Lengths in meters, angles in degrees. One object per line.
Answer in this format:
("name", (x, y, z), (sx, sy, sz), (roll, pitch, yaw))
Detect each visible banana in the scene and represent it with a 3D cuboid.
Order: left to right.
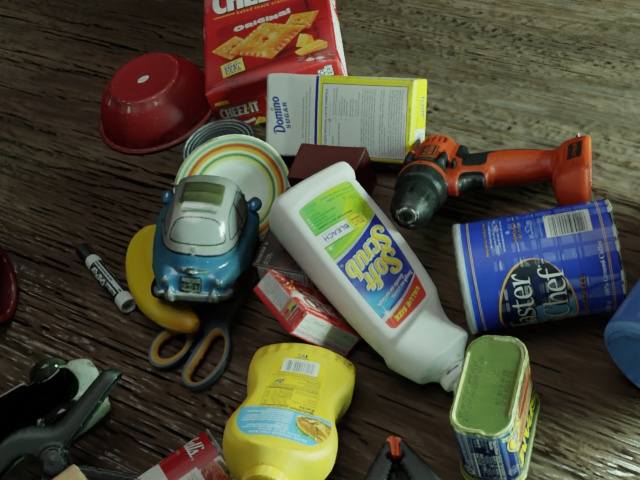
("banana", (-0.169, 0.037, 1.116), (0.069, 0.037, 0.198), (-27, 39, 7))

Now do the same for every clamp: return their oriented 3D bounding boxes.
("clamp", (-0.230, 0.208, 0.974), (0.171, 0.039, 0.120), (-31, 74, -1))
("clamp", (0.060, 0.259, 0.850), (0.164, 0.036, 0.210), (-15, 51, 5))

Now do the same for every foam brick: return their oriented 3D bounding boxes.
("foam brick", (0.013, -0.066, 1.146), (0.078, 0.051, 0.053), (7, 53, 25))

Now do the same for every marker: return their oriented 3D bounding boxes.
("marker", (-0.235, 0.039, 1.161), (0.020, 0.020, 0.121), (-36, 48, -14))

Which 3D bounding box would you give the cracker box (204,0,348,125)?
("cracker box", (-0.057, -0.241, 1.311), (0.164, 0.072, 0.213), (-13, 46, 7))

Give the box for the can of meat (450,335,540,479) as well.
("can of meat", (0.146, 0.142, 0.891), (0.057, 0.084, 0.102), (4, 51, 22))

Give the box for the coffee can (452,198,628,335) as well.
("coffee can", (0.198, 0.024, 0.965), (0.140, 0.103, 0.103), (-10, 47, 10))

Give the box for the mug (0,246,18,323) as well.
("mug", (-0.385, 0.048, 1.168), (0.081, 0.093, 0.117), (-13, 16, 15))

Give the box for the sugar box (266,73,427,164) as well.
("sugar box", (0.027, -0.135, 1.174), (0.176, 0.093, 0.048), (8, 12, 26))

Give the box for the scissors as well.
("scissors", (-0.109, 0.067, 1.094), (0.096, 0.016, 0.201), (3, 51, 21))

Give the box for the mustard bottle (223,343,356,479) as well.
("mustard bottle", (-0.031, 0.164, 0.908), (0.096, 0.058, 0.191), (10, 31, 6))

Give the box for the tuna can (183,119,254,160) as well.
("tuna can", (-0.112, -0.099, 1.230), (0.086, 0.033, 0.086), (-10, 48, 11))

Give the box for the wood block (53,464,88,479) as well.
("wood block", (-0.255, 0.298, 0.889), (0.206, 0.091, 0.090), (-36, 48, -13))

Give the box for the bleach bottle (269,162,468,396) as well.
("bleach bottle", (0.061, 0.041, 1.000), (0.102, 0.068, 0.251), (-30, 62, -22))

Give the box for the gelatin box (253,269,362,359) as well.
("gelatin box", (-0.010, 0.069, 1.007), (0.030, 0.089, 0.073), (-52, 45, 9))

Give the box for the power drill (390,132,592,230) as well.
("power drill", (0.169, -0.058, 1.044), (0.188, 0.057, 0.184), (2, 26, 16))

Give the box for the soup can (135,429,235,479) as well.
("soup can", (-0.121, 0.221, 0.926), (0.102, 0.068, 0.069), (-34, 48, -11))

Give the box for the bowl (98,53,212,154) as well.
("bowl", (-0.209, -0.182, 1.324), (0.162, 0.055, 0.162), (-10, 48, 11))

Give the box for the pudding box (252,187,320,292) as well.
("pudding box", (-0.007, 0.001, 1.096), (0.090, 0.039, 0.113), (10, 55, 17))

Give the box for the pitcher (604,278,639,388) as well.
("pitcher", (0.342, 0.017, 0.898), (0.149, 0.145, 0.242), (31, 68, 34))
